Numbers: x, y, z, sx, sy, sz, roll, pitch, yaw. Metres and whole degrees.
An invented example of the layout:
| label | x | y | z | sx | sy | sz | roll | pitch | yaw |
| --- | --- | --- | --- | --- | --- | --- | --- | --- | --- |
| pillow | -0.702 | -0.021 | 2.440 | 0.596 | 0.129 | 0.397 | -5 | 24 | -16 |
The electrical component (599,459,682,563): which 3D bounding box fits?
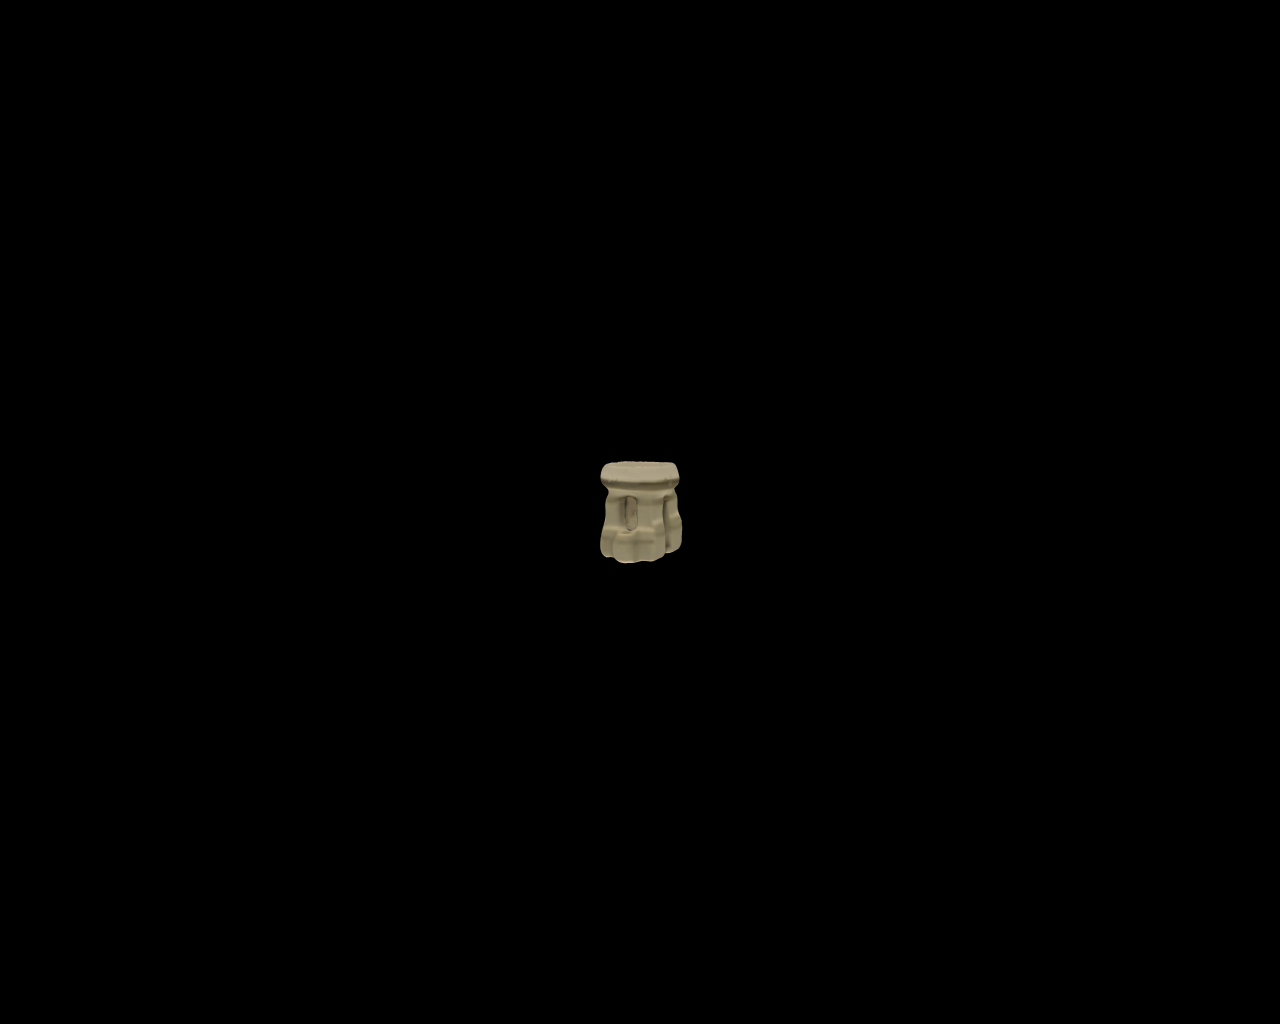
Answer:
| label | x | y | z | sx | sy | sz | roll | pitch | yaw |
| --- | --- | --- | --- | --- | --- | --- | --- | --- | --- |
| electrical component | 0.001 | -0.003 | 0.650 | 0.048 | 0.055 | 0.066 | 4 | 10 | 23 |
